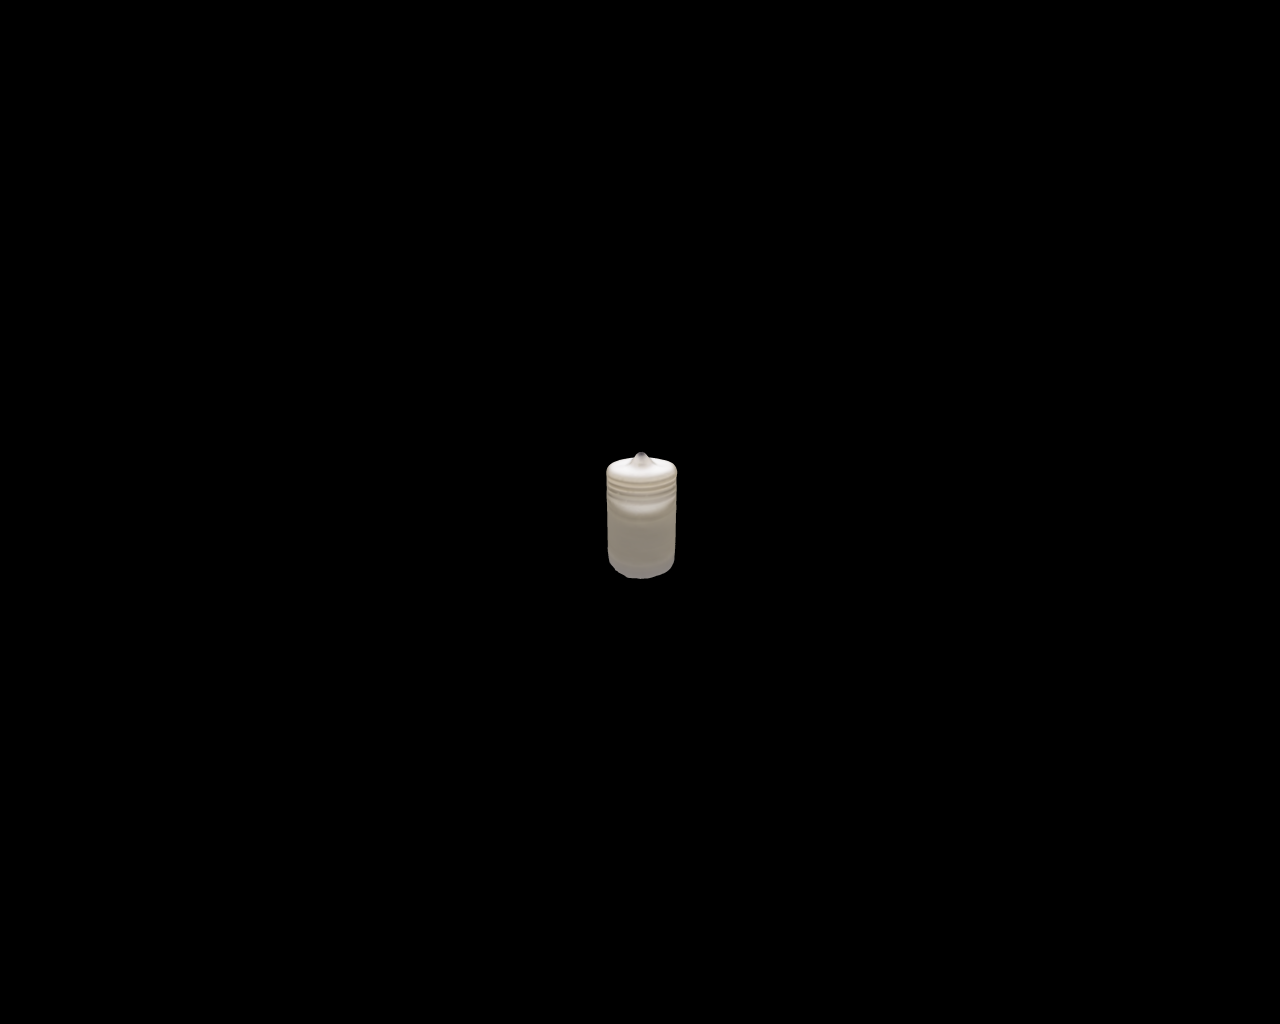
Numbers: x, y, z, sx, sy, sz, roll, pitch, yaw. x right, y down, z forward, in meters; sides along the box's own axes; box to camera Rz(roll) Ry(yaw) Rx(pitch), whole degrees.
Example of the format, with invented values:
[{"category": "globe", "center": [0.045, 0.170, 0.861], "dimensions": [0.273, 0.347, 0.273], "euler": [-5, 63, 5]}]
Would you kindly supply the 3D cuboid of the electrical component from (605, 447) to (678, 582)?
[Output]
[{"category": "electrical component", "center": [0.001, -0.003, 0.650], "dimensions": [0.043, 0.080, 0.043], "euler": [0, 34, 0]}]
